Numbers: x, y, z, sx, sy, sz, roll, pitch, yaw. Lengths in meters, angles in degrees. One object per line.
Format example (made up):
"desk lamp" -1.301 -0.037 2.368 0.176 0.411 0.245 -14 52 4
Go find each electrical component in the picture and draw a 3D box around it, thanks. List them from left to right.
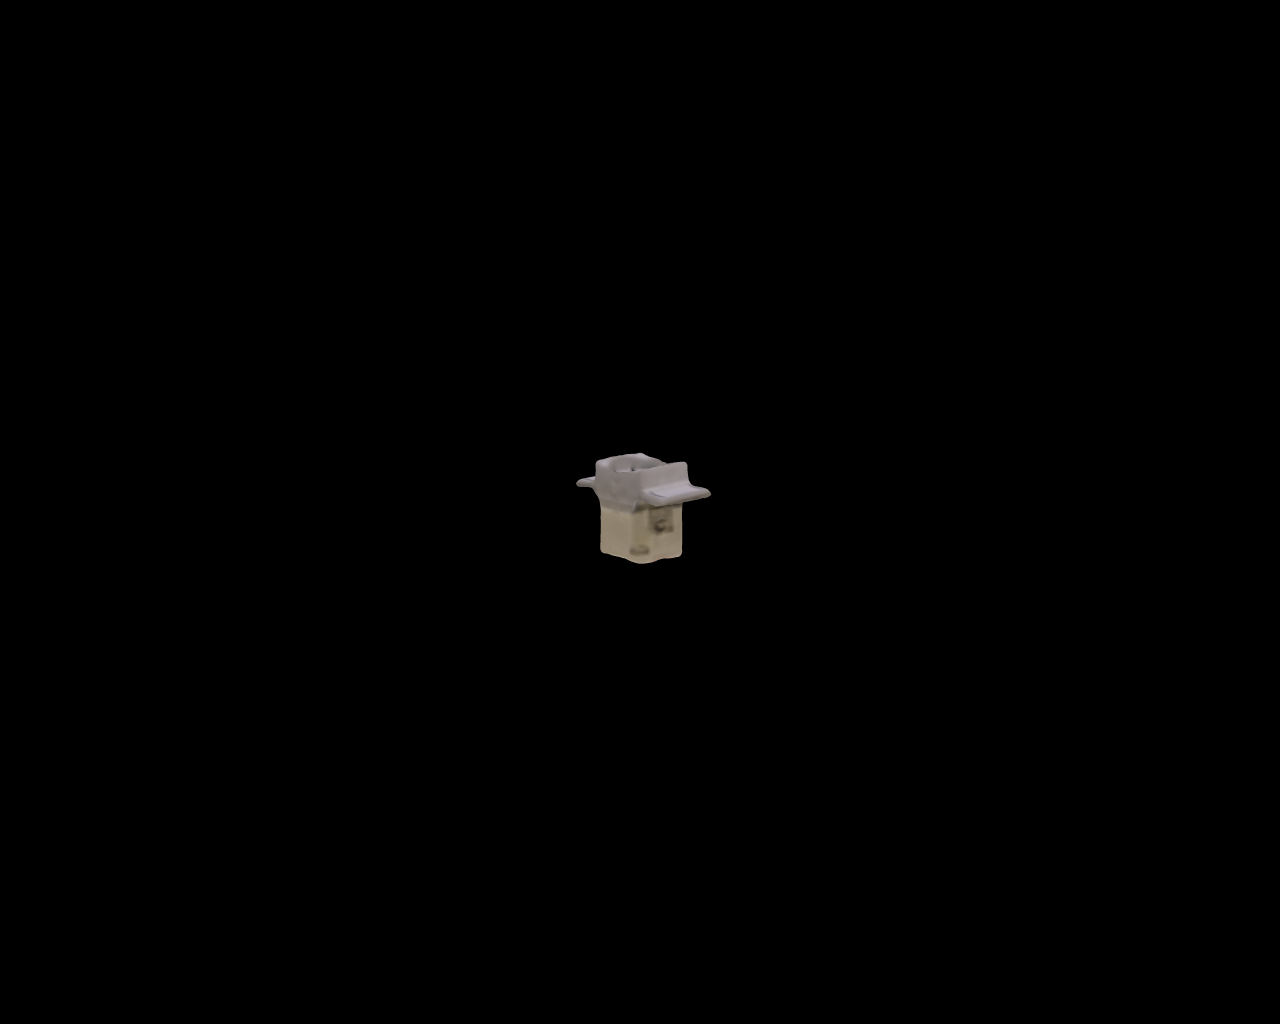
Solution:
"electrical component" 0.001 -0.003 0.650 0.042 0.063 0.081 -11 17 -38
